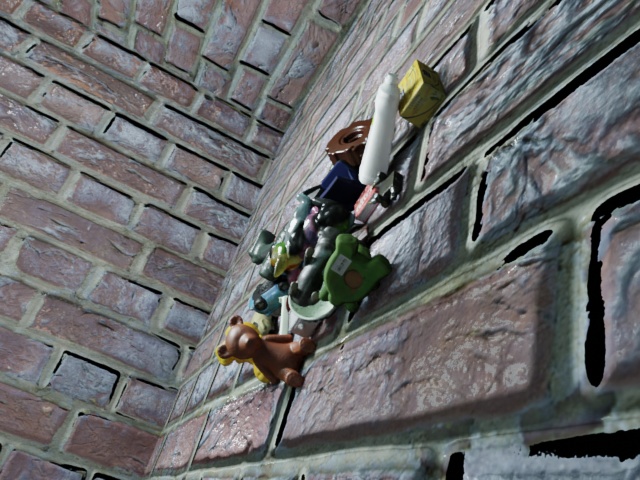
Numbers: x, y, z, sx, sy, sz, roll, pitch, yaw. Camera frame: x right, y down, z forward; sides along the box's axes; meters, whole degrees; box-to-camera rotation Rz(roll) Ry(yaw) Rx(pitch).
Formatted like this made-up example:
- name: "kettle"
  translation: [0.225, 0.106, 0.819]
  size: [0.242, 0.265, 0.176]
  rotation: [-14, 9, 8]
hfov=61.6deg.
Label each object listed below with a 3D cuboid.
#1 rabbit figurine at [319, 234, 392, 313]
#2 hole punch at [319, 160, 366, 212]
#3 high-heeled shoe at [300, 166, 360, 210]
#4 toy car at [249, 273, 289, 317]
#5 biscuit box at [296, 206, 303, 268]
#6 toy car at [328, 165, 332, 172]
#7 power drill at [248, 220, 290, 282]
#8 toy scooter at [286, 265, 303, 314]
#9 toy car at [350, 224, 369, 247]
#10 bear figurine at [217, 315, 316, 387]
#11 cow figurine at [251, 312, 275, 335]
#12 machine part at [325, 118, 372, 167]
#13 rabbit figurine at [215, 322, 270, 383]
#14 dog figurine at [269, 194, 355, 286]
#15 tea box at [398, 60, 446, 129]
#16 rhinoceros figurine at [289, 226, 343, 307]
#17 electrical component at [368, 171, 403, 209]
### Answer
- name: "rabbit figurine"
  translation: [0.072, 0.070, 1.087]
  size: [0.170, 0.121, 0.159]
  rotation: [-45, -22, -75]
- name: "hole punch"
  translation: [0.063, -0.126, 1.387]
  size: [0.142, 0.116, 0.092]
  rotation: [-51, 12, 37]
- name: "high-heeled shoe"
  translation: [0.049, -0.186, 1.490]
  size: [0.248, 0.145, 0.086]
  rotation: [-66, 15, -2]
- name: "toy car"
  translation: [-0.122, 0.165, 1.561]
  size: [0.162, 0.102, 0.109]
  rotation: [-35, 22, 10]
- name: "biscuit box"
  translation: [-0.061, -0.001, 1.635]
  size: [0.063, 0.059, 0.202]
  rotation: [-178, 100, -84]
- name: "toy car"
  translation: [0.050, -0.157, 1.580]
  size: [0.056, 0.073, 0.202]
  rotation: [-44, 24, 56]
- name: "power drill"
  translation: [-0.122, 0.009, 1.576]
  size: [0.207, 0.086, 0.232]
  rotation: [6, 68, 58]
- name: "toy scooter"
  translation: [-0.043, 0.142, 1.384]
  size: [0.183, 0.075, 0.135]
  rotation: [-55, 16, 43]
- name: "toy car"
  translation: [0.052, 0.043, 1.268]
  size: [0.202, 0.053, 0.089]
  rotation: [-56, 13, 31]
- name: "bear figurine"
  translation: [-0.128, 0.252, 1.243]
  size: [0.120, 0.196, 0.132]
  rotation: [-66, 15, -21]
- name: "cow figurine"
  translation: [-0.175, 0.244, 1.659]
  size: [0.195, 0.085, 0.127]
  rotation: [-100, 32, -71]
- name: "machine part"
  translation: [0.099, -0.266, 1.465]
  size: [0.179, 0.056, 0.179]
  rotation: [-24, 30, 15]
- name: "rabbit figurine"
  translation: [-0.168, 0.308, 1.419]
  size: [0.162, 0.173, 0.121]
  rotation: [6, -60, -57]
- name: "dog figurine"
  translation: [-0.030, 0.009, 1.312]
  size: [0.192, 0.108, 0.219]
  rotation: [15, 77, 36]
- name: "tea box"
  translation: [0.234, -0.346, 1.268]
  size: [0.098, 0.068, 0.170]
  rotation: [-55, 17, 30]
- name: "rhinoceros figurine"
  translation: [-0.002, 0.059, 1.183]
  size: [0.112, 0.073, 0.190]
  rotation: [84, -149, -76]
- name: "electrical component"
  translation: [0.148, -0.116, 1.213]
  size: [0.078, 0.045, 0.102]
  rotation: [-49, 20, 50]
